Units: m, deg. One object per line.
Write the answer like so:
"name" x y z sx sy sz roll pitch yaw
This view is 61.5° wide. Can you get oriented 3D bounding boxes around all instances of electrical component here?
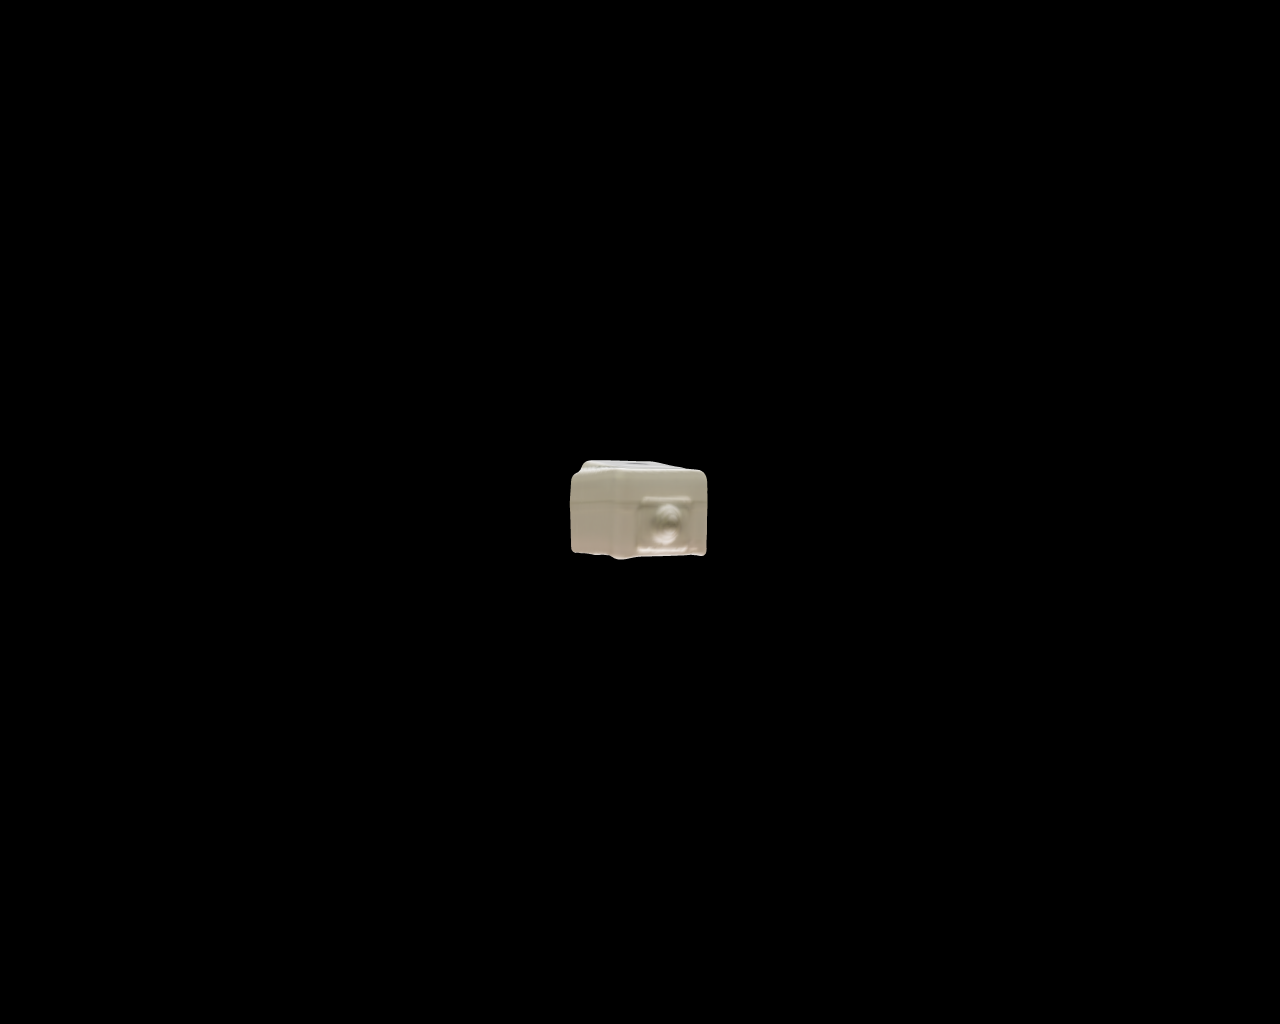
"electrical component" 0.001 -0.003 0.650 0.062 0.061 0.096 0 0 -24
